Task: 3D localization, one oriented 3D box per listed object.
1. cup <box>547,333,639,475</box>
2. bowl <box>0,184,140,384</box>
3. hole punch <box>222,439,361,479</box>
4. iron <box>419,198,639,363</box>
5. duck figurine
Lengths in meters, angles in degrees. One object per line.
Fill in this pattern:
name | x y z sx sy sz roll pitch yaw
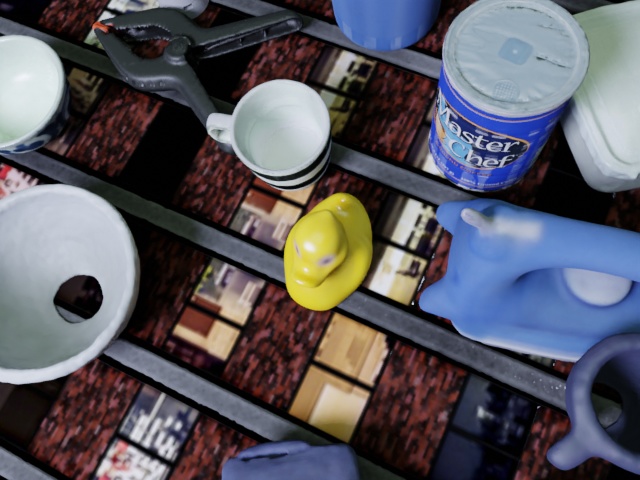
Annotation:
cup | 0.205 0.127 0.413 0.118 0.095 0.091 -33 72 -6
bowl | -0.225 0.041 0.494 0.167 0.075 0.167 -2 72 5
hole punch | -0.021 0.198 0.413 0.108 0.091 0.101 -9 71 3
iron | 0.211 0.025 0.421 0.258 0.141 0.119 11 73 9
duck figurine | 0.004 0.002 0.478 0.077 0.086 0.105 21 75 12
